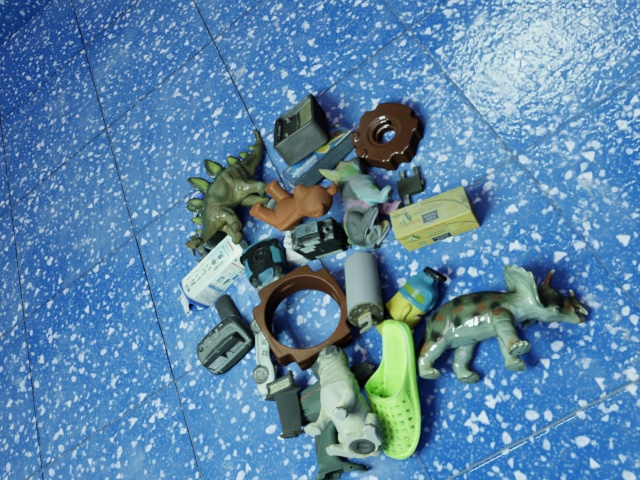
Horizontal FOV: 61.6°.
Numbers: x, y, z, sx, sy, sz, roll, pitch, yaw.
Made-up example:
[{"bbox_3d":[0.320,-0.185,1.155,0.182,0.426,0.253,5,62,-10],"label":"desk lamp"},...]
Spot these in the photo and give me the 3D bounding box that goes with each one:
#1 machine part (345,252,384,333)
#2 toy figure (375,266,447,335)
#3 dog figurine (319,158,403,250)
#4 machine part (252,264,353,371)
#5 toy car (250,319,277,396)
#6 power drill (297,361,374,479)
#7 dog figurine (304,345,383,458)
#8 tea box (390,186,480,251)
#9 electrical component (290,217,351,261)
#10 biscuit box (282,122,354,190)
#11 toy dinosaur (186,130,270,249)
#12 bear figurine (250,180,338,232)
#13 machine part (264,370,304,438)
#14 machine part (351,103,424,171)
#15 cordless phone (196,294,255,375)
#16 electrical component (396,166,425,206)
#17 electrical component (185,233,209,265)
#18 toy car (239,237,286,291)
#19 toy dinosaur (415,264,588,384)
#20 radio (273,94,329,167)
[{"bbox_3d":[0.095,0.104,1.166,0.079,0.079,0.243,-26,32,17],"label":"machine part"},{"bbox_3d":[0.191,0.135,1.140,0.180,0.082,0.089,-56,37,7],"label":"toy figure"},{"bbox_3d":[0.078,-0.097,1.283,0.219,0.108,0.191,32,90,38],"label":"dog figurine"},{"bbox_3d":[-0.033,0.174,1.208,0.201,0.087,0.202,-30,64,-9],"label":"machine part"},{"bbox_3d":[-0.130,0.263,1.263,0.056,0.073,0.202,-5,65,-1],"label":"toy car"},{"bbox_3d":[0.035,0.385,1.125,0.232,0.086,0.207,-26,64,19],"label":"power drill"},{"bbox_3d":[0.060,0.315,1.067,0.121,0.172,0.191,-28,25,22],"label":"dog figurine"},{"bbox_3d":[0.250,-0.043,1.169,0.170,0.098,0.068,-22,61,21],"label":"tea box"},{"bbox_3d":[-0.003,-0.004,1.268,0.115,0.134,0.058,-18,66,19],"label":"electrical component"},{"bbox_3d":[-0.001,-0.206,1.368,0.202,0.062,0.059,-43,56,-9],"label":"biscuit box"},{"bbox_3d":[-0.230,-0.138,1.410,0.199,0.105,0.471,25,47,7],"label":"toy dinosaur"},{"bbox_3d":[-0.058,-0.090,1.269,0.196,0.132,0.120,-27,28,57],"label":"bear figurine"},{"bbox_3d":[-0.073,0.355,1.147,0.084,0.039,0.139,-29,52,11],"label":"machine part"},{"bbox_3d":[0.165,-0.257,1.326,0.179,0.056,0.179,-10,65,23],"label":"machine part"},{"bbox_3d":[-0.256,0.231,1.358,0.146,0.088,0.184,-43,45,8],"label":"cordless phone"},{"bbox_3d":[0.215,-0.126,1.266,0.063,0.021,0.094,-16,63,22],"label":"electrical component"},{"bbox_3d":[-0.335,0.030,1.479,0.045,0.078,0.102,-31,61,-13],"label":"electrical component"},{"bbox_3d":[-0.124,0.075,1.319,0.109,0.102,0.162,-30,42,1],"label":"toy car"},{"bbox_3d":[0.297,0.168,1.054,0.405,0.131,0.192,-20,46,28],"label":"toy dinosaur"},{"bbox_3d":[-0.051,-0.284,1.382,0.131,0.073,0.230,-33,25,15],"label":"radio"}]
